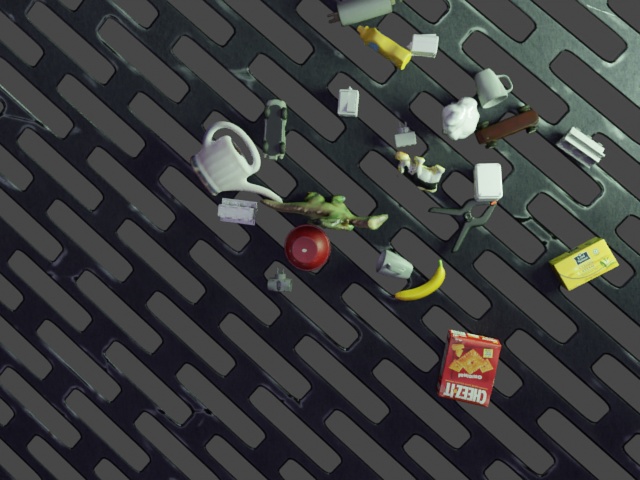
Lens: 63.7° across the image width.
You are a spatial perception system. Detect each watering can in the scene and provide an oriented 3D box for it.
[{"bbox_3d":[-0.292,-0.223,1.731,0.223,0.105,0.345,-30,99,10],"label":"watering can"}]

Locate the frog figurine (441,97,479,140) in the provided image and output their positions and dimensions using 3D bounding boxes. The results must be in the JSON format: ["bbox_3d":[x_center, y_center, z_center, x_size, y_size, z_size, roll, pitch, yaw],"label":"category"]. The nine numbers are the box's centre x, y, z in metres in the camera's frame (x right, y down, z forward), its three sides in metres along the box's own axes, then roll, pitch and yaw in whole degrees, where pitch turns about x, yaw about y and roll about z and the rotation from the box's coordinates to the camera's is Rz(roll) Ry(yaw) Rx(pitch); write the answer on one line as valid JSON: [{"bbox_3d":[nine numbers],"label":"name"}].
[{"bbox_3d":[0.435,-0.378,1.590,0.123,0.160,0.136,34,99,2],"label":"frog figurine"}]

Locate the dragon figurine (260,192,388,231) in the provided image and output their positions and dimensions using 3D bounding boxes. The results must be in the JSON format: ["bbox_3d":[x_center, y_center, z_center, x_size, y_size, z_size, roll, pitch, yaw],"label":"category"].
[{"bbox_3d":[0.005,-0.082,1.620,0.410,0.244,0.121,5,99,-2],"label":"dragon figurine"}]
